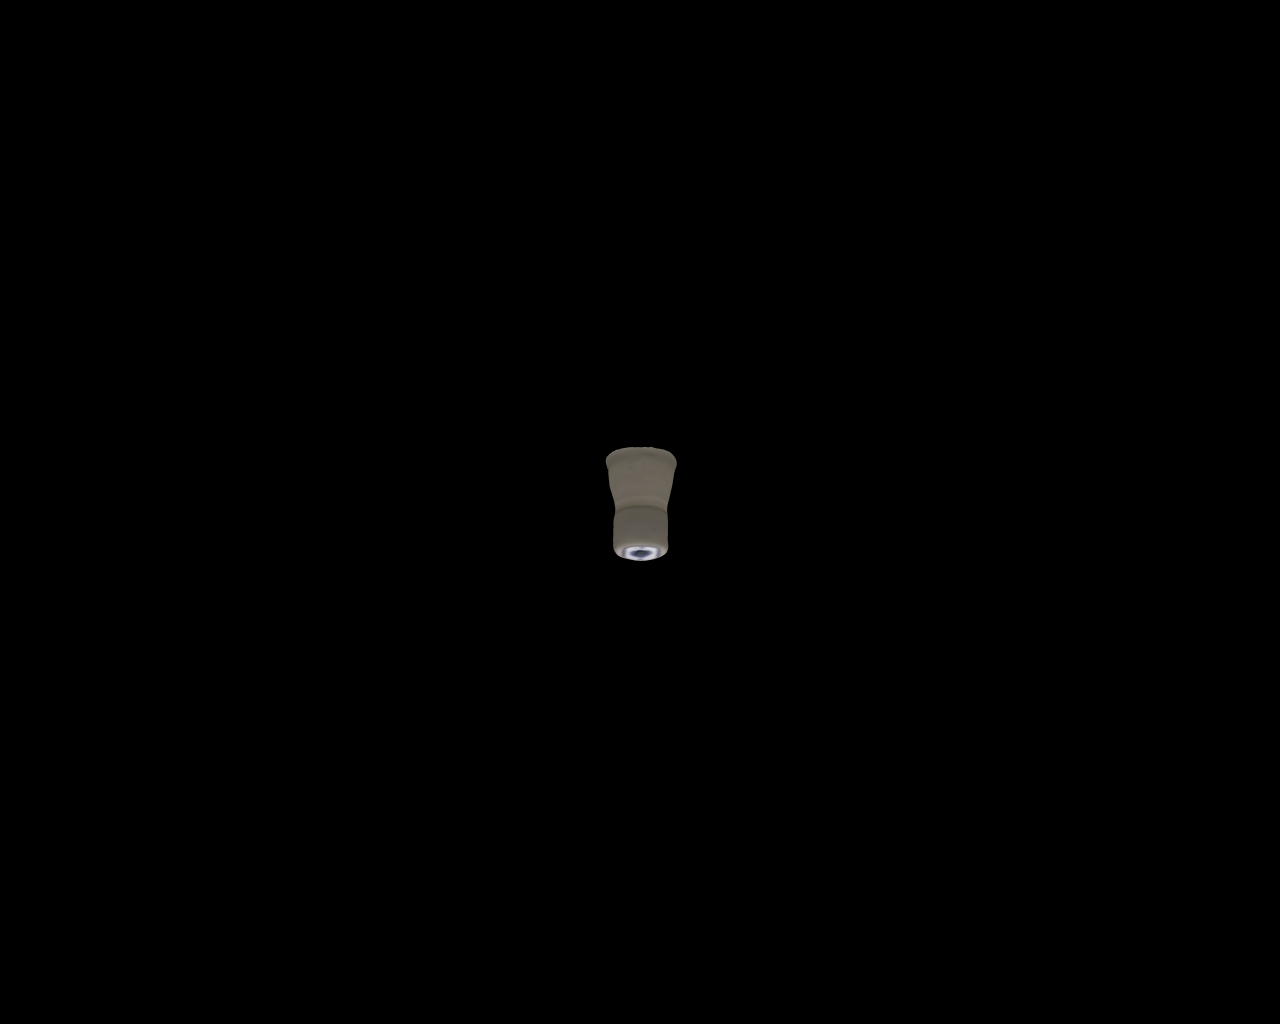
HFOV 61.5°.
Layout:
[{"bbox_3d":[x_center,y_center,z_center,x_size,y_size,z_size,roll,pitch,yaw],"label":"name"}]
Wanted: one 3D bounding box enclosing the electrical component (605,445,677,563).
[{"bbox_3d":[0.001,-0.003,0.650,0.044,0.065,0.044,0,-21,0],"label":"electrical component"}]
